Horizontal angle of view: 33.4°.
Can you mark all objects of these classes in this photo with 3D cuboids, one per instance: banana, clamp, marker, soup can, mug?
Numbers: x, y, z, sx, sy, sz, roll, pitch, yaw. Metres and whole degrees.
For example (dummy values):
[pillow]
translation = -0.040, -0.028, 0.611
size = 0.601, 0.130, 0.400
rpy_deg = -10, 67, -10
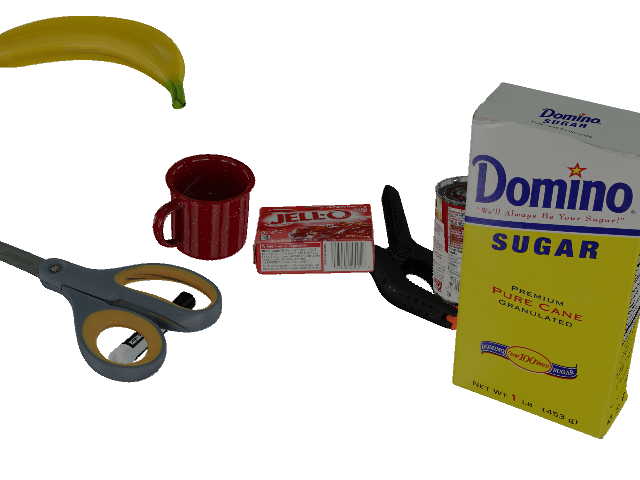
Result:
[banana]
translation = -0.191, -0.159, 0.891
size = 0.198, 0.069, 0.037
rpy_deg = 13, -39, 18
[clamp]
translation = 0.073, 0.022, 1.173
size = 0.164, 0.036, 0.210
rpy_deg = -16, 50, -33
[marker]
translation = -0.148, 0.079, 0.959
size = 0.020, 0.020, 0.121
rpy_deg = 0, 24, 28
[soup can]
translation = 0.136, 0.001, 0.958
size = 0.068, 0.102, 0.068
rpy_deg = -1, 24, 0
[mug]
translation = -0.126, -0.028, 1.125
size = 0.093, 0.081, 0.117
rpy_deg = 34, 45, 32

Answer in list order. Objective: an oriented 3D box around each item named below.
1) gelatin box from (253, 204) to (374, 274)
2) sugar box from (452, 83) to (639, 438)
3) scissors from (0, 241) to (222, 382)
[gelatin box]
translation = -0.004, -0.002, 0.809
size = 0.089, 0.030, 0.073
rpy_deg = -1, 22, 1
[sugar box]
translation = 0.121, 0.013, 0.555
size = 0.093, 0.176, 0.048
rpy_deg = 17, 40, 26
[scissors]
translation = -0.160, 0.035, 0.642
size = 0.202, 0.016, 0.096
rpy_deg = 8, 43, 11
